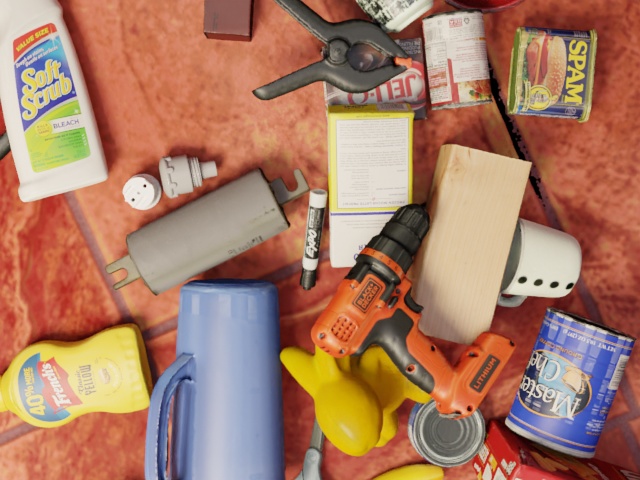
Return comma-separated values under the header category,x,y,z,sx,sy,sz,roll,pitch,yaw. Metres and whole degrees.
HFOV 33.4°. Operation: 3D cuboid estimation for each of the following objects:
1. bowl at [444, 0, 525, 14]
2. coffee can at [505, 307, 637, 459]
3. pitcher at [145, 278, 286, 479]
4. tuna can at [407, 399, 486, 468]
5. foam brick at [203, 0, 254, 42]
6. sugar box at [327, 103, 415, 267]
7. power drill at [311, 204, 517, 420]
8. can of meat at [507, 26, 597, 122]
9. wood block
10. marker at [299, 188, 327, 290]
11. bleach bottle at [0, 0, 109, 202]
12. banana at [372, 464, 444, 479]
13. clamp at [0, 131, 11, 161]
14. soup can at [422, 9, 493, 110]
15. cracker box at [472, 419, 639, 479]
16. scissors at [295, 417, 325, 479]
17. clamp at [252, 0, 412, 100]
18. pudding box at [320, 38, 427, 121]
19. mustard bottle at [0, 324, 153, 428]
category,x,y,z,sx,sy,sz,roll,pitch,yaw
bowl,0.185,-0.332,1.166,0.162,0.055,0.162,0,95,-1
coffee can,0.278,0.157,1.185,0.103,0.103,0.140,19,94,-3
pitcher,-0.107,0.166,1.159,0.145,0.149,0.243,0,92,1
tuna can,0.144,0.215,1.216,0.086,0.034,0.086,0,87,-4
foam brick,-0.099,-0.260,1.166,0.053,0.051,0.078,4,94,-1
sugar box,0.055,-0.059,1.171,0.093,0.048,0.176,-1,112,-2
power drill,0.107,0.079,1.096,0.187,0.057,0.184,38,75,-6
can of meat,0.255,-0.184,1.180,0.084,0.057,0.102,4,94,1
wood block,0.156,0.005,1.176,0.091,0.090,0.206,13,94,-3
marker,-0.008,0.001,1.188,0.020,0.020,0.121,6,115,-2
bleach bottle,-0.309,-0.175,1.158,0.102,0.068,0.251,-17,94,-16
banana,0.055,0.317,1.228,0.069,0.037,0.198,41,94,-21
clamp,-0.423,-0.045,1.183,0.164,0.036,0.210,4,93,-3
soup can,0.150,-0.197,1.170,0.068,0.068,0.102,-7,95,-1
cracker box,0.286,0.279,1.166,0.213,0.164,0.072,20,96,-3
scissors,0.006,0.263,1.215,0.096,0.016,0.202,27,94,25
clamp,0.012,-0.210,1.138,0.171,0.039,0.120,-1,101,-7
pudding box,0.060,-0.174,1.183,0.113,0.039,0.090,-5,97,0
mustard bottle,-0.289,0.158,1.192,0.191,0.058,0.096,-11,96,0
